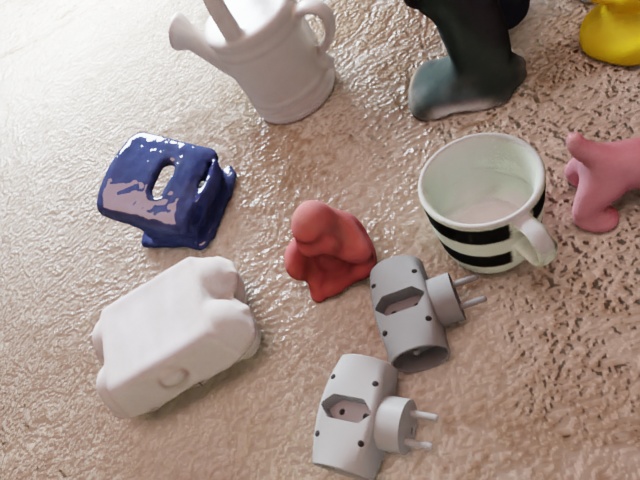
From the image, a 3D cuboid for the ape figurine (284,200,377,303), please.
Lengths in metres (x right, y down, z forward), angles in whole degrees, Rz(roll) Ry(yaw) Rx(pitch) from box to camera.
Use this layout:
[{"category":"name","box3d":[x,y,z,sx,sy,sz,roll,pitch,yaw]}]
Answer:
[{"category":"ape figurine","box3d":[0.004,0.002,0.463,0.077,0.092,0.076,11,66,33]}]

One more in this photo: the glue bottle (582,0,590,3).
[{"category":"glue bottle","box3d":[0.219,-0.293,0.489,0.037,0.174,0.078,-31,50,7]}]

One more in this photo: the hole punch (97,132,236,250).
[{"category":"hole punch","box3d":[-0.154,-0.053,0.585,0.100,0.091,0.109,1,60,29]}]

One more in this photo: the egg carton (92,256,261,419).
[{"category":"egg carton","box3d":[-0.125,0.084,0.493,0.150,0.070,0.107,-31,50,7]}]

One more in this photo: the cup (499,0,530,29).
[{"category":"cup","box3d":[0.154,-0.251,0.548,0.117,0.095,0.092,27,75,38]}]

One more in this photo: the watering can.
[{"category":"watering can","box3d":[-0.074,-0.215,0.582,0.172,0.195,0.101,-22,52,14]}]

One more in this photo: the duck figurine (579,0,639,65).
[{"category":"duck figurine","box3d":[0.262,-0.196,0.459,0.104,0.086,0.077,7,63,32]}]

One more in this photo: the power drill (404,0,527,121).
[{"category":"power drill","box3d":[0.089,-0.199,0.473,0.229,0.209,0.075,-8,56,24]}]

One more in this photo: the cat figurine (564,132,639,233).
[{"category":"cat figurine","box3d":[0.225,-0.069,0.374,0.127,0.118,0.067,-14,54,20]}]
